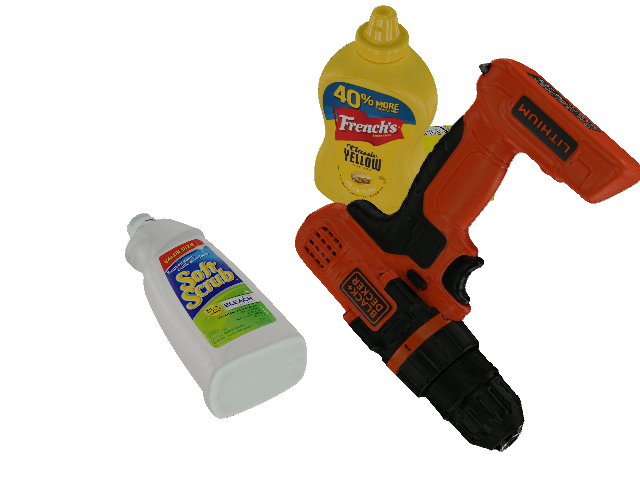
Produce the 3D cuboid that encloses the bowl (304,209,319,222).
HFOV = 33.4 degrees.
[{"bbox_3d":[0.062,0.010,1.108,0.162,0.055,0.162,2,19,-1],"label":"bowl"}]

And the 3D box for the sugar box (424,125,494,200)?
[{"bbox_3d":[0.131,-0.090,1.293,0.176,0.093,0.048,-7,26,-22],"label":"sugar box"}]

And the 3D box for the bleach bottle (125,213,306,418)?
[{"bbox_3d":[-0.118,0.052,0.987,0.102,0.068,0.251,-21,43,-27],"label":"bleach bottle"}]

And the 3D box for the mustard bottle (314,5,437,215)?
[{"bbox_3d":[0.045,-0.106,0.865,0.096,0.192,0.058,20,49,16],"label":"mustard bottle"}]

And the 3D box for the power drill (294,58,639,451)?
[{"bbox_3d":[0.094,0.004,0.622,0.184,0.188,0.057,47,20,17],"label":"power drill"}]
